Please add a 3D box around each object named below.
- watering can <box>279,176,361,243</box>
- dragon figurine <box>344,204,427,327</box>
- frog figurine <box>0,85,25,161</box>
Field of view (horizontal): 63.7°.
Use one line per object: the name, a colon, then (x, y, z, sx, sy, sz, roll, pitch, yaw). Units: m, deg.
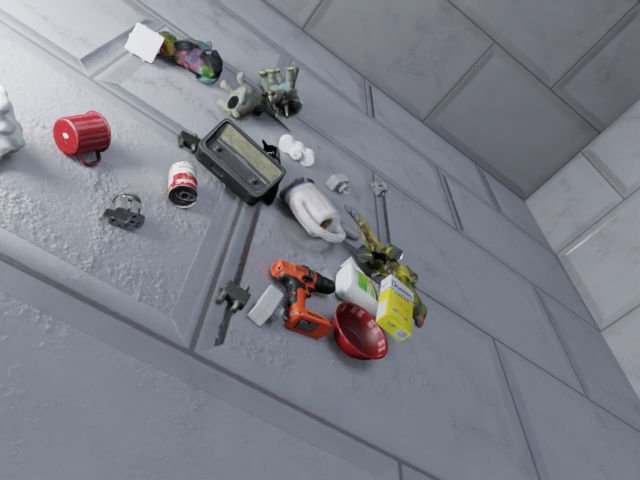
watering can: (0.005, -0.077, 1.537, 0.227, 0.103, 0.347, 52, 17, 17)
dragon figurine: (0.209, 0.075, 1.573, 0.417, 0.122, 0.240, 62, 9, 24)
frog figurine: (-0.592, -0.223, 0.929, 0.138, 0.157, 0.124, 46, 27, 7)
